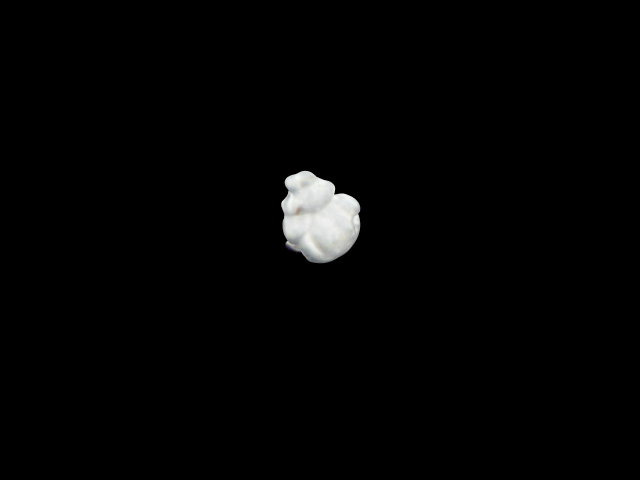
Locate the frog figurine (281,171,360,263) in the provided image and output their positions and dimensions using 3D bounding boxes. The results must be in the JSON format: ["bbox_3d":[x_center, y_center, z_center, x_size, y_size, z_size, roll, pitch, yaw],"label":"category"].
[{"bbox_3d":[0.003,-0.043,0.850,0.138,0.125,0.155,-16,-38,-13],"label":"frog figurine"}]
